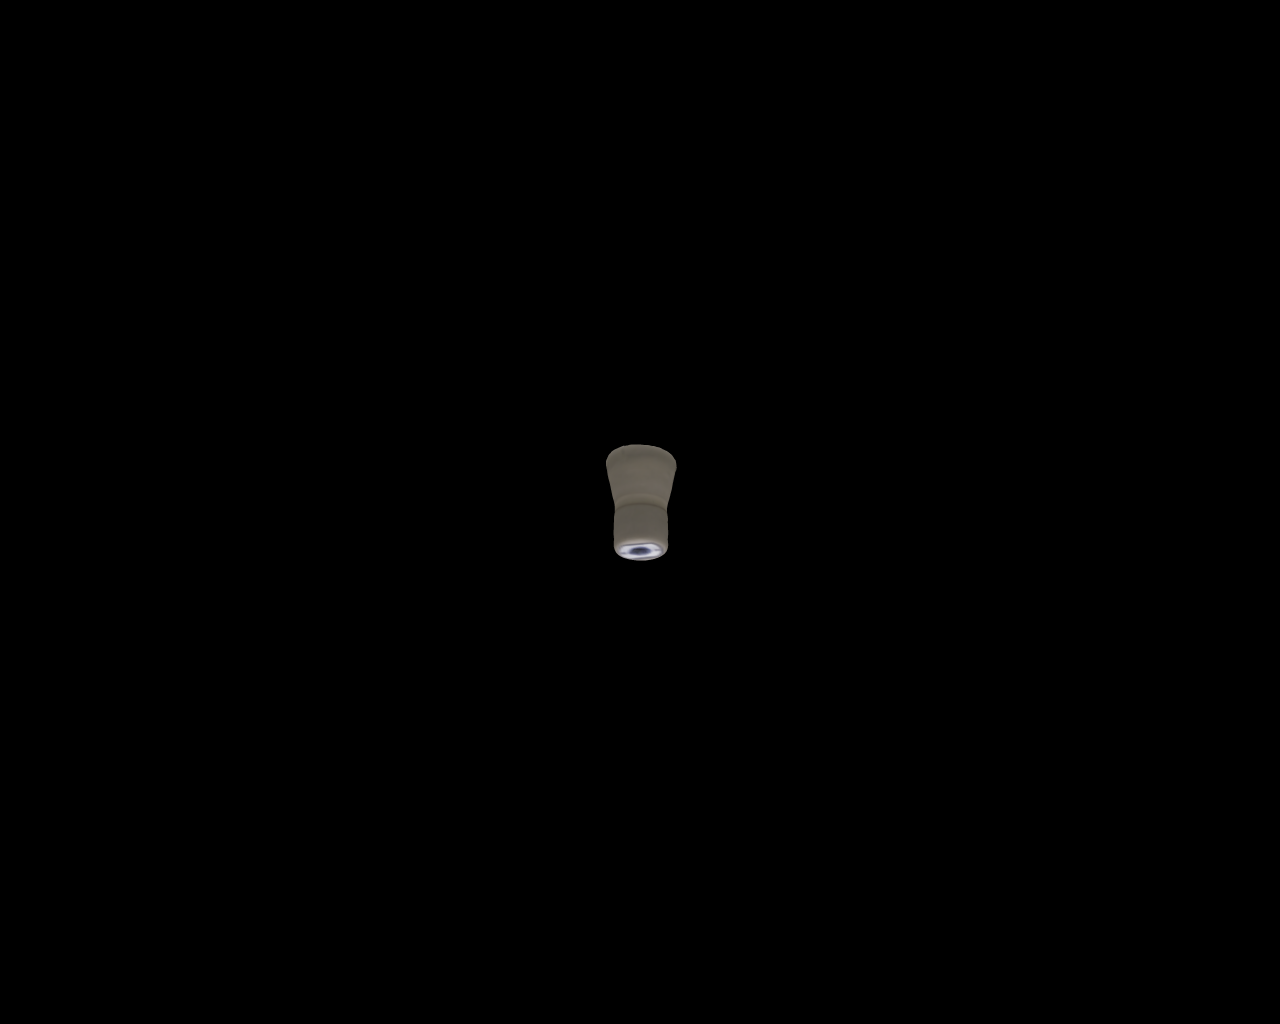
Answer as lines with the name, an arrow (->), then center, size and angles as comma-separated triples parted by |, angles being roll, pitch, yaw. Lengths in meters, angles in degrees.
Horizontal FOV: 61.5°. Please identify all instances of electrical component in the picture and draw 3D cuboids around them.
electrical component -> 0.001, -0.003, 0.650 | 0.044, 0.065, 0.044 | 0, -27, 0
